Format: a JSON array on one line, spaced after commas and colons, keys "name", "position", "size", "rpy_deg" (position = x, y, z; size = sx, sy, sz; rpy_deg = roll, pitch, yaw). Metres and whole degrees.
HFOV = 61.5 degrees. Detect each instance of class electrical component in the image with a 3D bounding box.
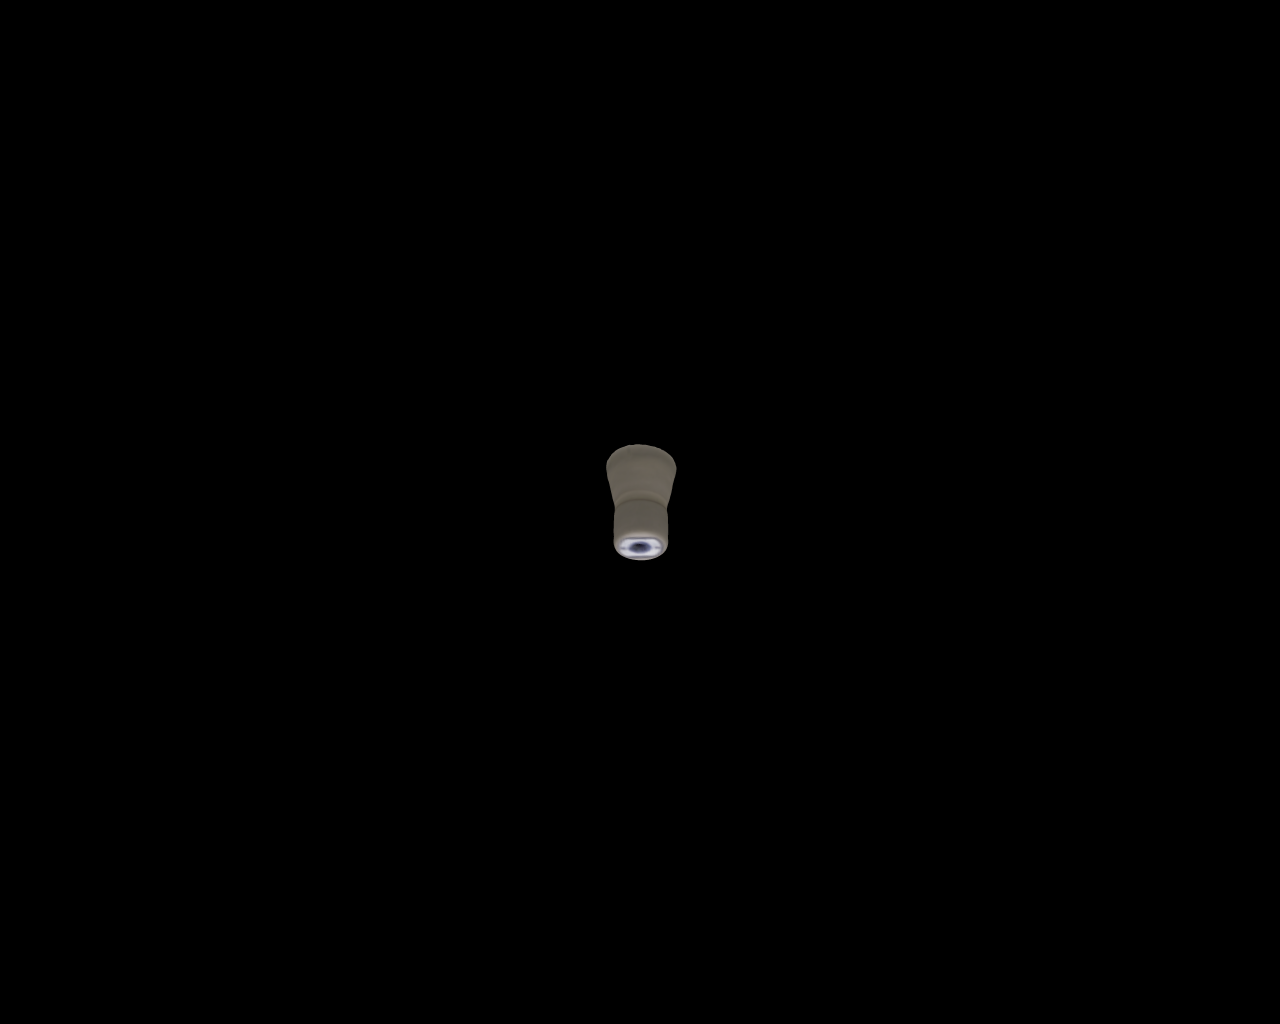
[{"name": "electrical component", "position": [0.001, -0.003, 0.650], "size": [0.044, 0.065, 0.044], "rpy_deg": [0, -35, 0]}]
